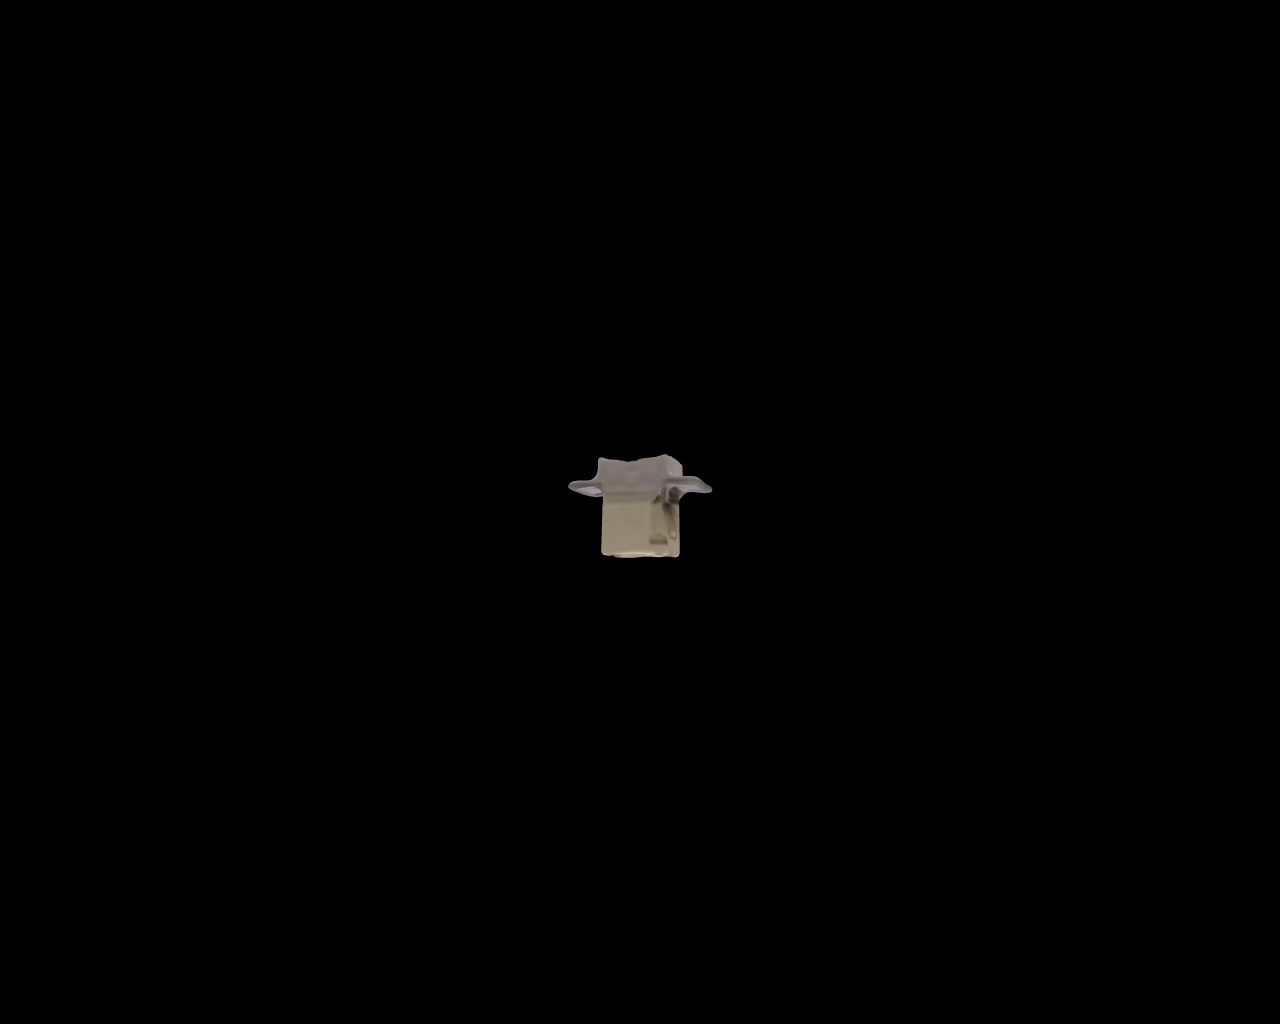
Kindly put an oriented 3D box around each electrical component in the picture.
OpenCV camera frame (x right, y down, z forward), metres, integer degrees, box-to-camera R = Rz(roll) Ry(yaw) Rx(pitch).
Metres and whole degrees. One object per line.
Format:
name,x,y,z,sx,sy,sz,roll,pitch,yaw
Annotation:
electrical component,0.001,-0.003,0.650,0.081,0.063,0.042,-2,-7,18
